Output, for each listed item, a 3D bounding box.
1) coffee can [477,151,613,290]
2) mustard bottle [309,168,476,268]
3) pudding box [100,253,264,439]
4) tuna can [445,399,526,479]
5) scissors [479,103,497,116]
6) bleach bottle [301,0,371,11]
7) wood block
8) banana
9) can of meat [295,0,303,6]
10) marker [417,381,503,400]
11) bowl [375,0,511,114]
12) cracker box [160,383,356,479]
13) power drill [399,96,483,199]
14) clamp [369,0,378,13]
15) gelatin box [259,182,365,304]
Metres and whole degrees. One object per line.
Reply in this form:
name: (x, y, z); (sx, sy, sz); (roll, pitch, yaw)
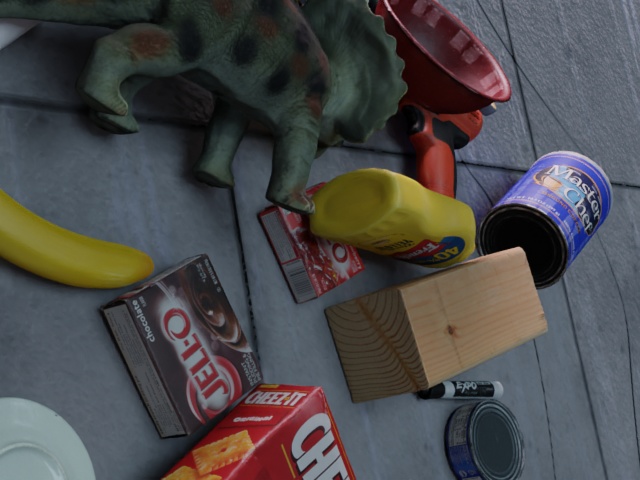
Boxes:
coffee can: (0.245, -0.023, 1.157); (0.140, 0.103, 0.103); (-40, 105, -46)
mustard bottle: (0.082, -0.012, 0.948); (0.191, 0.096, 0.058); (17, 63, -50)
pudding box: (-0.101, 0.079, 0.800); (0.089, 0.039, 0.113); (-33, 99, -48)
tuna can: (0.159, 0.199, 1.031); (0.086, 0.034, 0.086); (20, 61, -40)
scissors: (0.130, -0.220, 1.131); (0.096, 0.016, 0.202); (5, 55, -63)
bleach bottle: (-0.007, -0.293, 0.903); (0.251, 0.103, 0.068); (63, 21, -22)
wood block: (0.114, 0.075, 0.991); (0.205, 0.090, 0.091); (-14, 86, -48)
banana: (-0.197, -0.011, 0.737); (0.197, 0.037, 0.069); (39, 51, -29)
can of meat: (-0.008, -0.203, 0.997); (0.083, 0.058, 0.102); (-14, 85, -46)
marker: (0.136, 0.146, 1.038); (0.120, 0.020, 0.020); (9, 69, -45)
bowl: (0.102, -0.169, 0.998); (0.162, 0.055, 0.162); (32, 29, -21)
cracker box: (-0.051, 0.225, 0.750); (0.213, 0.072, 0.164); (-39, 117, -46)
power drill: (0.094, -0.100, 1.062); (0.184, 0.057, 0.187); (31, 54, -35)
clamp: (0.044, -0.271, 1.092); (0.171, 0.039, 0.120); (29, 52, -29)
gelatin box: (-0.006, 0.001, 0.938); (0.073, 0.030, 0.089); (-28, 96, -49)
